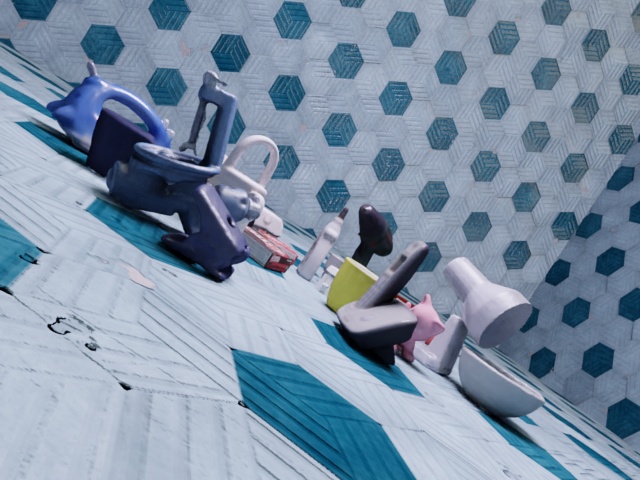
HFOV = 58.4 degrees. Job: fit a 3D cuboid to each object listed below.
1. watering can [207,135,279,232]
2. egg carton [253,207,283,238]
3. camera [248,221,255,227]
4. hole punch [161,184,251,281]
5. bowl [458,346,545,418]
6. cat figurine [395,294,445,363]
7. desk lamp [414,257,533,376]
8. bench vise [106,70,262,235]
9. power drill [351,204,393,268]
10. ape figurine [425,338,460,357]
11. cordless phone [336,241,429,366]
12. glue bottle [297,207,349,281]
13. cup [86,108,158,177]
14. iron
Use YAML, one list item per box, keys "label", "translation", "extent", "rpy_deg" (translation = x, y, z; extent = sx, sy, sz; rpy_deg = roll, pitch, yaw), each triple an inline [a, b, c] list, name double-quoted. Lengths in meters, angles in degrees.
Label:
- label: "watering can"
  translation: [-0.146, -0.096, 0.982]
  extent: [0.172, 0.194, 0.101]
  rpy_deg: [34, 3, 21]
- label: "egg carton"
  translation: [-0.159, -0.051, 1.347]
  extent: [0.151, 0.069, 0.107]
  rpy_deg: [30, 4, -46]
- label: "camera"
  translation: [-0.187, -0.078, 1.182]
  extent: [0.144, 0.101, 0.136]
  rpy_deg: [31, 3, -29]
- label: "hole punch"
  translation: [-0.131, -0.011, 0.731]
  extent: [0.101, 0.091, 0.108]
  rpy_deg: [33, 3, -3]
- label: "bowl"
  translation: [0.310, 0.266, 1.026]
  extent: [0.167, 0.074, 0.167]
  rpy_deg: [33, 3, -1]
- label: "cat figurine"
  translation: [0.163, 0.147, 1.006]
  extent: [0.067, 0.117, 0.127]
  rpy_deg: [32, 3, -14]
- label: "desk lamp"
  translation: [0.264, 0.151, 1.091]
  extent: [0.202, 0.213, 0.118]
  rpy_deg: [35, 4, 41]
- label: "bench vise"
  translation: [-0.165, -0.114, 0.821]
  extent: [0.208, 0.219, 0.121]
  rpy_deg: [30, 4, -47]
- label: "power drill"
  translation: [0.097, 0.030, 1.367]
  extent: [0.075, 0.208, 0.230]
  rpy_deg: [34, 3, 25]
- label: "ape figurine"
  translation: [0.267, 0.217, 1.214]
  extent: [0.078, 0.092, 0.076]
  rpy_deg: [33, 3, 2]
- label: "cordless phone"
  translation: [0.112, 0.082, 0.874]
  extent: [0.094, 0.185, 0.147]
  rpy_deg: [32, 3, -15]
- label: "glue bottle"
  translation: [0.011, 0.004, 1.216]
  extent: [0.037, 0.173, 0.078]
  rpy_deg: [32, 3, -7]
- label: "cup"
  translation: [-0.311, -0.138, 0.896]
  extent: [0.117, 0.095, 0.092]
  rpy_deg: [34, 3, 20]
- label: "iron"
  translation: [-0.359, -0.206, 1.065]
  extent: [0.259, 0.141, 0.118]
  rpy_deg: [31, 3, -39]
